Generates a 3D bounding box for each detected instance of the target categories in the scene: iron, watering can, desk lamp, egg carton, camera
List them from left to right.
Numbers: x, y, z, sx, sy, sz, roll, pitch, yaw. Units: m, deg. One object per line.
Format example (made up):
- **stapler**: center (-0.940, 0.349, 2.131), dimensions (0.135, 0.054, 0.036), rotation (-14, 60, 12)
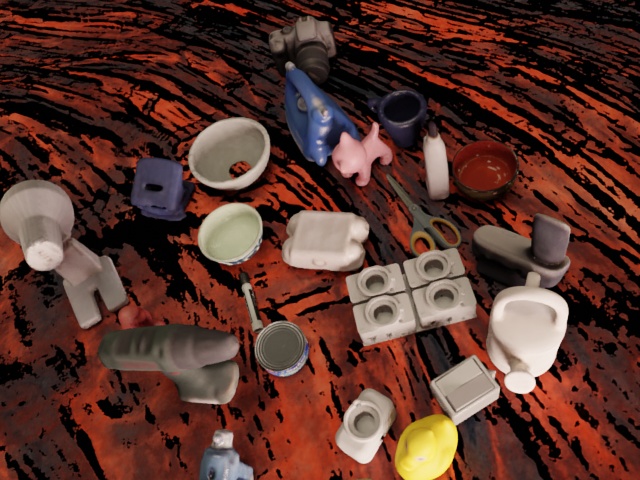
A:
- **desk lamp**: center (-0.457, 0.020, 1.016), dimensions (0.118, 0.214, 0.202), rotation (-34, 58, -7)
- **camera**: center (-0.036, -0.401, 1.228), dimensions (0.143, 0.101, 0.136), rotation (-11, 58, 7)
- **iron**: center (-0.023, -0.274, 1.126), dimensions (0.118, 0.142, 0.257), rotation (-29, 58, -4)
- **egg carton**: center (0.009, 0.004, 0.998), dimensions (0.150, 0.069, 0.107), rotation (3, 61, 15)
- **watering can**: center (0.286, 0.122, 0.787), dimensions (0.101, 0.194, 0.173), rotation (-11, 58, 8)

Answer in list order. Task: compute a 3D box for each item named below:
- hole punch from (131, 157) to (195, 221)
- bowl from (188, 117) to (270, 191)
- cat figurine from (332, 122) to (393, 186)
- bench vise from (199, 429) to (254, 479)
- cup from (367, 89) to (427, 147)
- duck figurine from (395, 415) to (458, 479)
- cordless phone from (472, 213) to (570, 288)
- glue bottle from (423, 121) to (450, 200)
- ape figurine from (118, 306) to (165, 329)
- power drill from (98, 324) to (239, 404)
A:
- **hole punch**: center (-0.313, -0.100, 1.124), dimensions (0.108, 0.091, 0.101), rotation (8, 63, 18)
- **bowl**: center (-0.170, -0.158, 1.133), dimensions (0.167, 0.075, 0.167), rotation (-6, 59, 10)
- **cat figurine**: center (0.070, -0.162, 1.052), dimensions (0.067, 0.118, 0.128), rotation (35, 73, 28)
- **bench vise**: center (-0.169, 0.353, 0.747), dimensions (0.121, 0.220, 0.207), rotation (-14, 58, 6)
- **cup**: center (0.146, -0.224, 1.083), dimensions (0.117, 0.095, 0.092), rotation (20, 67, 23)
- **duck figurine**: center (0.145, 0.282, 0.792), dimensions (0.105, 0.086, 0.077), rotation (-43, 60, -12)
- **cordless phone**: center (0.304, -0.003, 0.861), dimensions (0.147, 0.185, 0.094), rotation (23, 68, 25)
- **glue bottle**: center (0.195, -0.143, 0.977), dimensions (0.037, 0.173, 0.078), rotation (-12, 58, 7)
- **ape figurine**: center (-0.311, 0.143, 0.981), dimensions (0.076, 0.092, 0.077), rotation (-26, 58, -2)
- **power drill**: center (-0.200, 0.183, 0.861), dimensions (0.229, 0.209, 0.075), rotation (-1, 60, 13)
